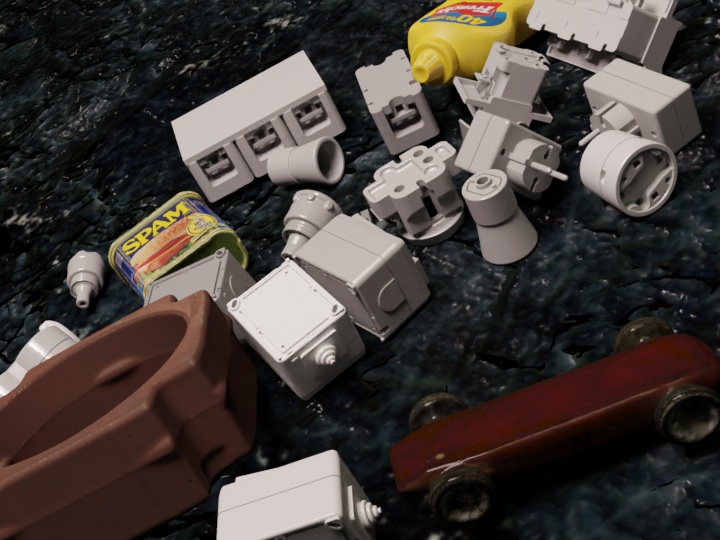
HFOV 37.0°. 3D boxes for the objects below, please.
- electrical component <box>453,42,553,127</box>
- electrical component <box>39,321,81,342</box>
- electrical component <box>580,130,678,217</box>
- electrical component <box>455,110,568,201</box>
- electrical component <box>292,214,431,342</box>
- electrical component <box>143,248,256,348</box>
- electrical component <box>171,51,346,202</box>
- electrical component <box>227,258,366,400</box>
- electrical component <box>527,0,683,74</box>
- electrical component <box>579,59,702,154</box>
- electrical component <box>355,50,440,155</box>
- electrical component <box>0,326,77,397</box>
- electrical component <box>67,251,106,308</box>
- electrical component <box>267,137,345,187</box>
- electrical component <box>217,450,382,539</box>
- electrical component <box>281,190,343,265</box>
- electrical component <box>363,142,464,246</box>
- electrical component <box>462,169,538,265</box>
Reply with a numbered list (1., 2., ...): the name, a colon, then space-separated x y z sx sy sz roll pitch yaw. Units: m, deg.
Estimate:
1. electrical component: 0.125 -0.155 0.908 0.081 0.063 0.042 9 32 -18
2. electrical component: -0.267 0.078 0.918 0.048 0.048 0.062 22 66 47
3. electrical component: 0.194 -0.072 0.783 0.055 0.055 0.047 -35 33 -9
4. electrical component: 0.125 -0.082 0.819 0.077 0.066 0.047 31 101 50
5. electrical component: 0.000 0.000 0.818 0.061 0.061 0.096 -43 38 -18
6. electrical component: -0.132 0.037 0.867 0.096 0.061 0.061 -23 36 21
7. electrical component: -0.098 -0.137 1.047 0.150 0.061 0.089 -28 36 1
8. electrical component: -0.042 0.049 0.794 0.062 0.061 0.096 -38 45 -12
9. electrical component: 0.205 -0.212 0.923 0.121 0.063 0.078 38 112 52
10. electrical component: 0.204 -0.115 0.833 0.076 0.047 0.083 -37 37 -10
11. electrical component: 0.035 -0.150 0.979 0.050 0.055 0.089 -24 36 6
12. electrical component: -0.261 0.119 0.855 0.074 0.052 0.138 36 75 7
13. electrical component: -0.255 0.011 0.997 0.035 0.035 0.061 -22 39 9
14. electrical component: -0.053 -0.097 0.987 0.065 0.044 0.044 -4 43 37
15. electrical component: -0.032 0.153 0.656 0.096 0.061 0.061 -20 37 12
16. electrical component: -0.045 -0.033 0.903 0.048 0.048 0.062 4 54 37
17. electrical component: 0.049 -0.057 0.857 0.078 0.057 0.058 -32 36 -4
18. electrical component: 0.101 -0.042 0.797 0.044 0.065 0.044 -18 38 15
